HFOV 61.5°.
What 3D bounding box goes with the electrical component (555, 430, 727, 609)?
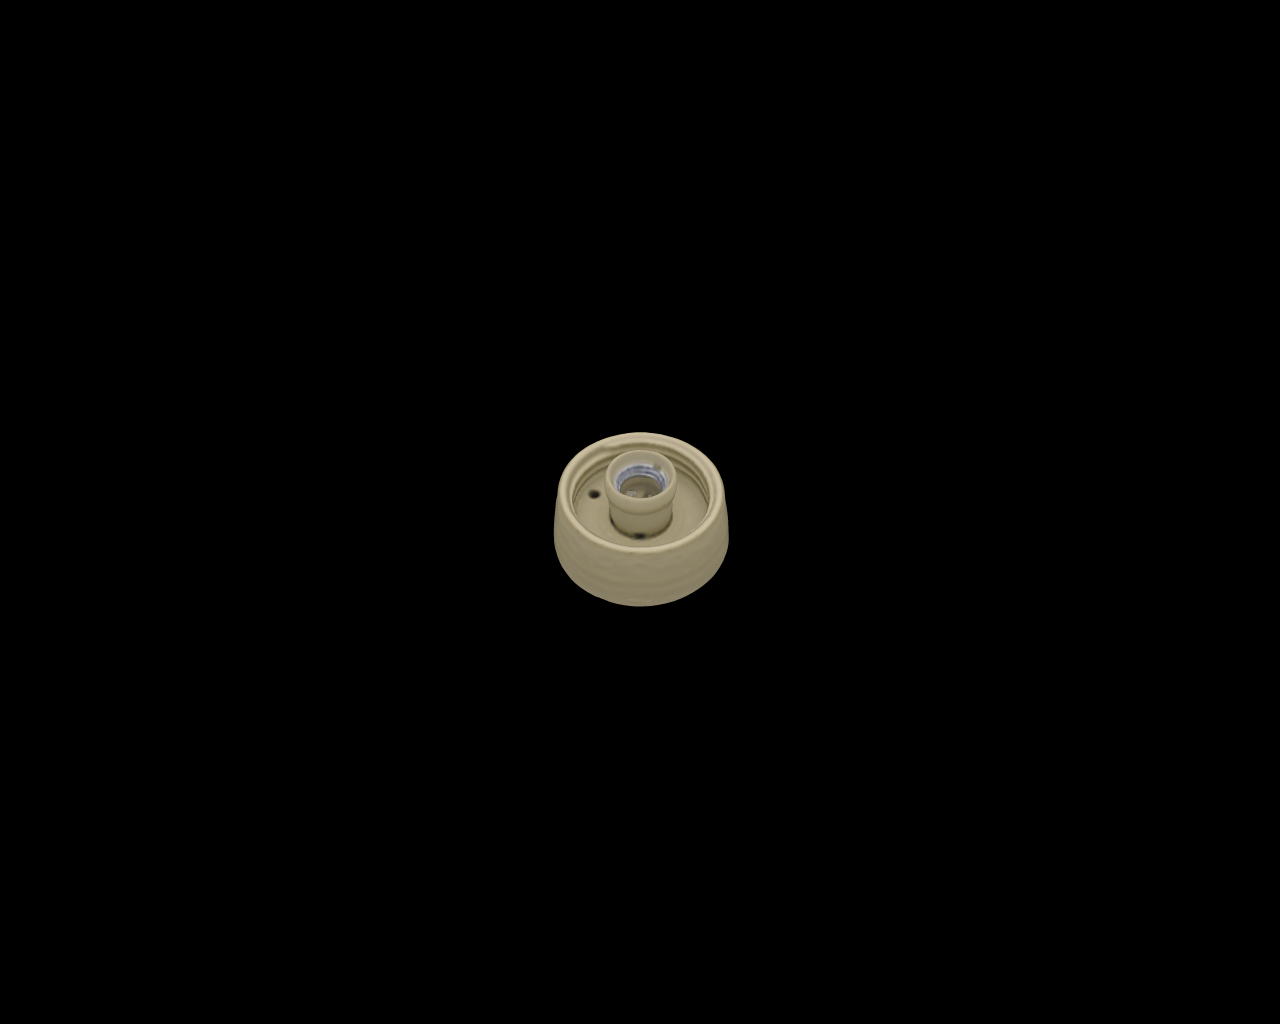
[{"bbox_3d":[0.001,-0.003,0.650,0.108,0.108,0.060,0,-41,0],"label":"electrical component"}]
